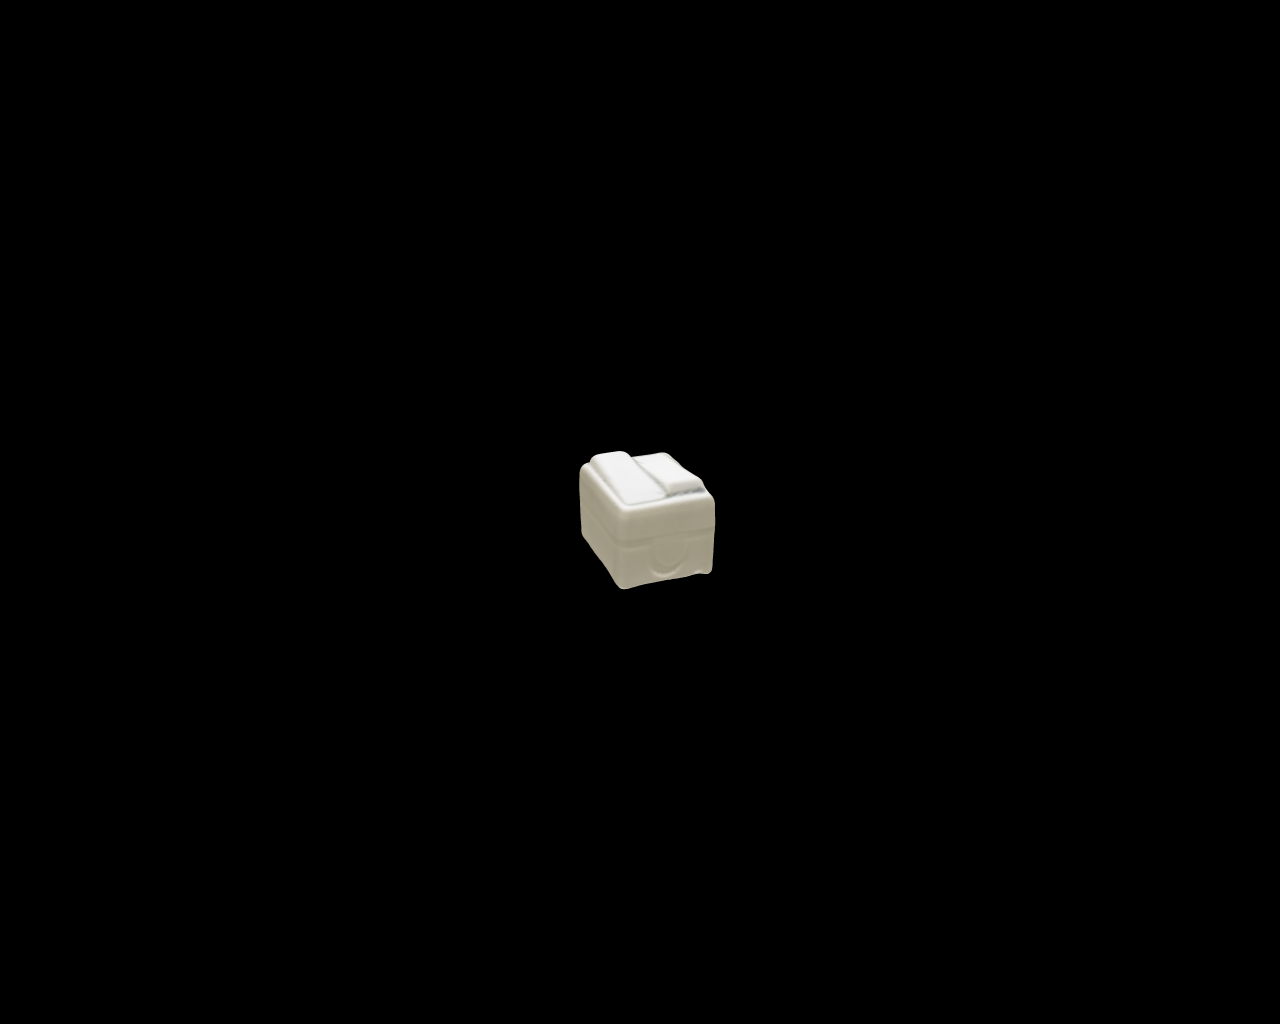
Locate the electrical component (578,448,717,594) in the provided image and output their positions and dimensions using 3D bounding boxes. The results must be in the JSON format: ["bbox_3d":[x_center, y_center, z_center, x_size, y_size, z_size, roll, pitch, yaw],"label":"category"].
[{"bbox_3d":[0.001,-0.003,0.650,0.062,0.061,0.096,-8,26,-18],"label":"electrical component"}]
